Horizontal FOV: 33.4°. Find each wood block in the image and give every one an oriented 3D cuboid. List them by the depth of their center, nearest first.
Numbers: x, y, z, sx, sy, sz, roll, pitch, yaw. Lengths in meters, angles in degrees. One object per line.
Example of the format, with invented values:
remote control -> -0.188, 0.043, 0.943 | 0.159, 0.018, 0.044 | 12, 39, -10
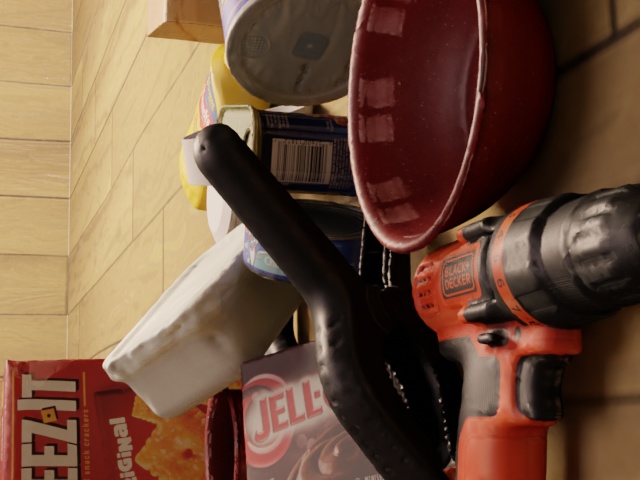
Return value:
wood block -> -0.104, -0.291, 0.977 | 0.091, 0.090, 0.206 | -176, 88, -71

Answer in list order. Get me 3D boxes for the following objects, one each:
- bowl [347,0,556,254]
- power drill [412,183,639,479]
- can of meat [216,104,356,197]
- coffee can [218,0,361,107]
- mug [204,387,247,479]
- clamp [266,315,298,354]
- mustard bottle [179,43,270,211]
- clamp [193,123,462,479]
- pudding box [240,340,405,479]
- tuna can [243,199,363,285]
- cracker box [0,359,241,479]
bowl -> 0.064, -0.073, 0.504 | 0.162, 0.055, 0.162 | -178, 90, -71
power drill -> 0.089, 0.078, 0.419 | 0.185, 0.057, 0.187 | 149, 124, -72
can of meat -> -0.018, -0.057, 0.702 | 0.102, 0.083, 0.057 | -161, 74, -71
coffee can -> -0.017, -0.171, 0.683 | 0.103, 0.102, 0.140 | 114, 152, -49
mug -> -0.025, 0.136, 0.707 | 0.117, 0.081, 0.093 | 122, 146, -56
clamp -> -0.043, 0.094, 0.828 | 0.120, 0.039, 0.171 | 127, 143, -54
mustard bottle -> -0.077, -0.113, 0.926 | 0.192, 0.058, 0.096 | 119, 152, -53
clamp -> 0.030, 0.036, 0.545 | 0.036, 0.164, 0.210 | -35, 73, 32
pudding box -> 0.007, 0.103, 0.606 | 0.114, 0.039, 0.090 | -20, 65, 33
tuna can -> -0.004, 0.001, 0.654 | 0.086, 0.086, 0.034 | -137, 50, -66
cracker box -> -0.141, 0.178, 0.840 | 0.072, 0.213, 0.164 | 120, 147, -56
